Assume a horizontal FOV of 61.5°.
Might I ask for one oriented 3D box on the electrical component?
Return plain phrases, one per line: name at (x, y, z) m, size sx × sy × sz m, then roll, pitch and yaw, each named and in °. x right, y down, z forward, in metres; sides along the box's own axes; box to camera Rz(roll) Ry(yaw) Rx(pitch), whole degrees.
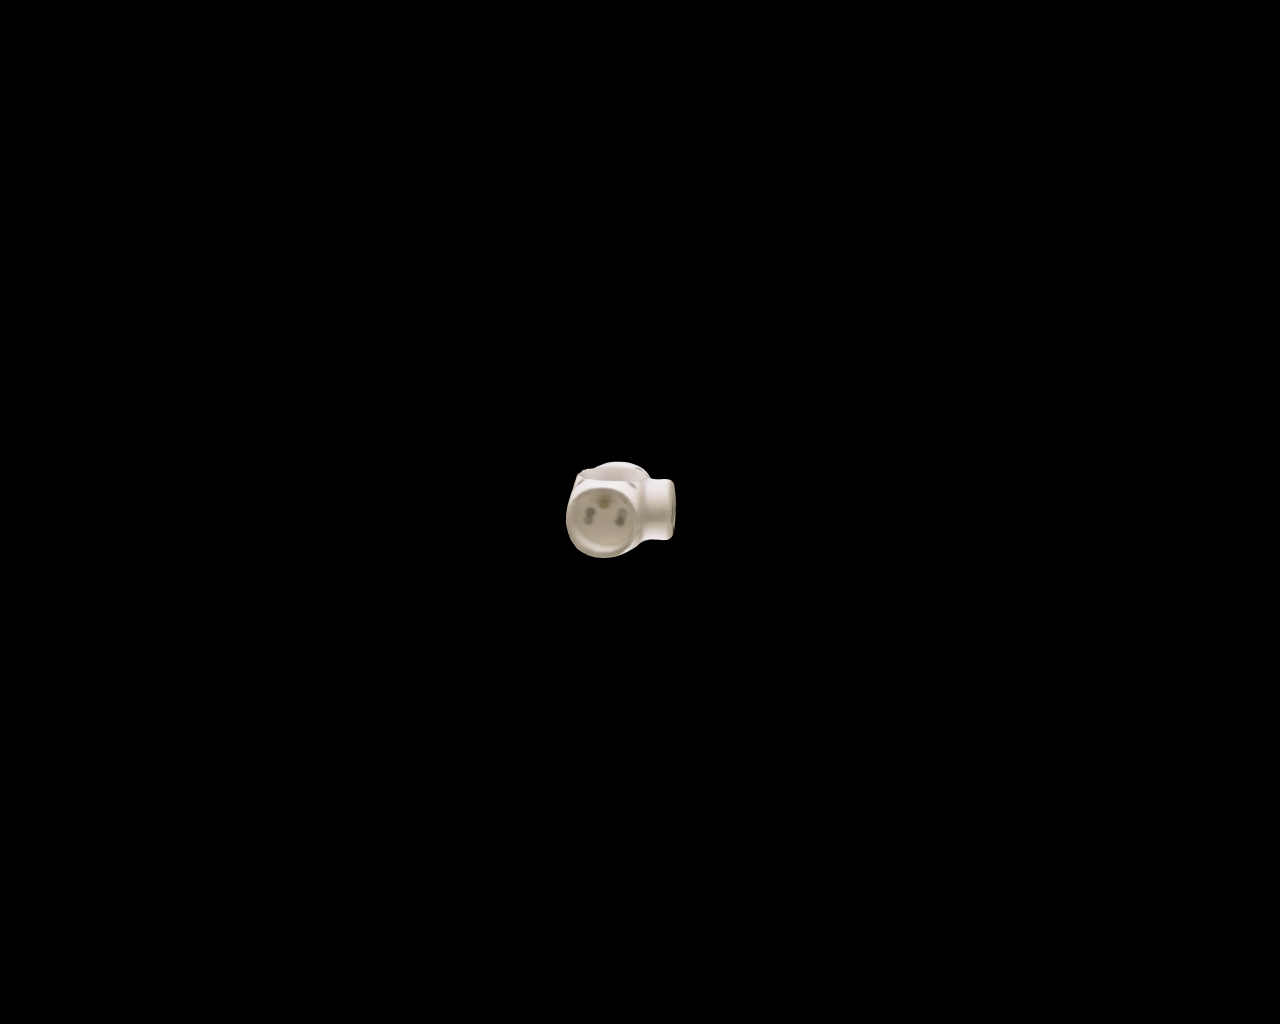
electrical component at (0.001, -0.003, 0.650) m, size 0.079 × 0.044 × 0.077 m, roll 2°, pitch 14°, yaw 7°
